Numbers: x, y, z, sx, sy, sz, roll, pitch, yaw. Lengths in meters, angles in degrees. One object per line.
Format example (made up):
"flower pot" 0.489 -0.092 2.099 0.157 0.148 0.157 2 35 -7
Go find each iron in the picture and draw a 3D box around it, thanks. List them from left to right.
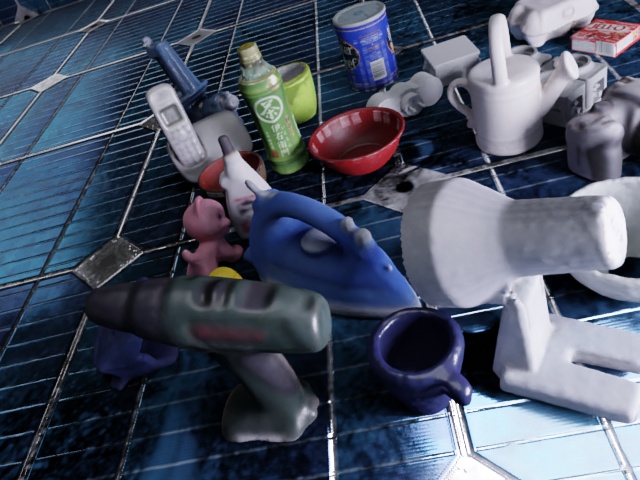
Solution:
"iron" 0.007 0.003 0.711 0.257 0.142 0.119 18 53 39

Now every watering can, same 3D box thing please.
"watering can" 0.273 -0.230 0.823 0.172 0.194 0.101 -14 39 9

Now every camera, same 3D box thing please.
"camera" 0.412 -0.140 0.730 0.143 0.101 0.136 -31 40 -12

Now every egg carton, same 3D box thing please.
"egg carton" 0.436 -0.426 1.080 0.150 0.069 0.107 -24 39 -4

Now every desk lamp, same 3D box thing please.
"desk lamp" 0.191 0.042 0.524 0.202 0.214 0.118 9 47 32

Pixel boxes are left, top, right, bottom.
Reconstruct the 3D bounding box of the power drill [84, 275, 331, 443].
"power drill" -0.090 0.115 0.568 0.229 0.209 0.075 -8 40 16

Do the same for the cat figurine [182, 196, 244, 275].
"cat figurine" -0.165 -0.004 0.815 0.067 0.118 0.128 -6 41 19

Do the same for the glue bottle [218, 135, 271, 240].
"glue bottle" -0.111 -0.078 0.834 0.078 0.173 0.037 -16 39 6

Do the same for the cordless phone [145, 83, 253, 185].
"cordless phone" -0.215 -0.205 1.020 0.148 0.185 0.093 -33 40 -15

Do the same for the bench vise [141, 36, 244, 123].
"bench vise" -0.246 -0.299 1.116 0.206 0.220 0.121 -3 42 21

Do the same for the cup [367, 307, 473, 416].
"cup" 0.107 0.133 0.551 0.092 0.095 0.117 -34 40 -15

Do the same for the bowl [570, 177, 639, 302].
"bowl" 0.333 0.010 0.610 0.167 0.075 0.167 -12 39 11

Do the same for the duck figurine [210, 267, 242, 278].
"duck figurine" -0.107 0.073 0.725 0.104 0.086 0.078 9 47 32

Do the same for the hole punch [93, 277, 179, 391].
"hole punch" -0.243 0.117 0.730 0.101 0.091 0.108 -22 38 -1
